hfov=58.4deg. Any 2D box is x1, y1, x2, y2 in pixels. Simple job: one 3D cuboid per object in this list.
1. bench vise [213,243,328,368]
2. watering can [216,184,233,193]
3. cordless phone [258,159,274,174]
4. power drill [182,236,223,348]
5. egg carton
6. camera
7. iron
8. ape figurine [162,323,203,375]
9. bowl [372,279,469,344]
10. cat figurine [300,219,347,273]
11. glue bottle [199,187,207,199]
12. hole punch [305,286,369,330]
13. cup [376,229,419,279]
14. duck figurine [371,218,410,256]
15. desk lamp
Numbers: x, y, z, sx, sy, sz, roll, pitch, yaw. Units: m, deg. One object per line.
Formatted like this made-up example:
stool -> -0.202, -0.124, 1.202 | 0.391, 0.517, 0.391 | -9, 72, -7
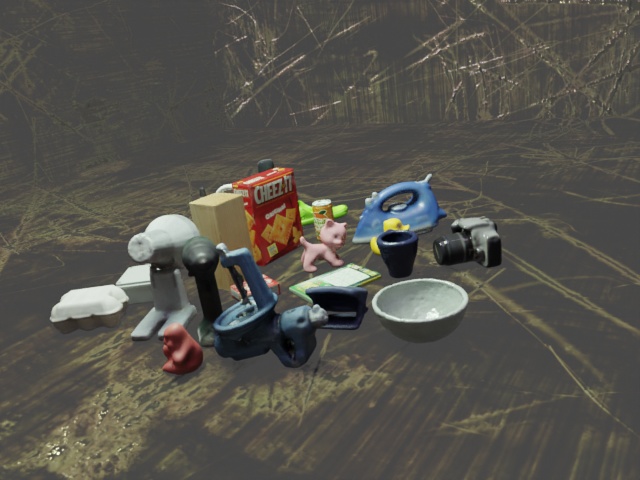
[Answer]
bench vise -> -0.093, 0.104, 0.980 | 0.207, 0.220, 0.121 | -8, 20, 1
watering can -> -0.219, -0.048, 1.488 | 0.101, 0.194, 0.172 | -11, 20, -9
cordless phone -> -0.195, -0.155, 1.789 | 0.148, 0.185, 0.094 | -13, 20, -14
power drill -> -0.211, 0.089, 1.082 | 0.076, 0.209, 0.229 | -13, 20, -14
egg carton -> -0.493, 0.149, 1.232 | 0.150, 0.069, 0.107 | -8, 20, -1
camera -> 0.320, 0.001, 1.285 | 0.137, 0.101, 0.143 | -11, 20, -8
iron -> 0.197, -0.083, 1.503 | 0.259, 0.141, 0.118 | -14, 21, -17
ape figurine -> -0.246, 0.187, 0.997 | 0.076, 0.092, 0.077 | -10, 20, -7
bowl -> 0.178, 0.134, 1.008 | 0.167, 0.075, 0.167 | -7, 20, 3
cat figurine -> 0.013, 0.005, 1.366 | 0.128, 0.118, 0.067 | -12, 20, -12
glue bottle -> -0.311, -0.063, 1.596 | 0.077, 0.173, 0.037 | 4, 23, 29
hole punch -> 0.032, 0.113, 1.097 | 0.108, 0.091, 0.101 | -1, 21, 19
cup -> 0.170, 0.030, 1.269 | 0.092, 0.095, 0.117 | -10, 20, -7
duck figurine -> 0.174, -0.010, 1.392 | 0.104, 0.086, 0.077 | -5, 20, 7
desk lamp -> -0.319, 0.068, 1.174 | 0.117, 0.214, 0.203 | -5, 20, 9
